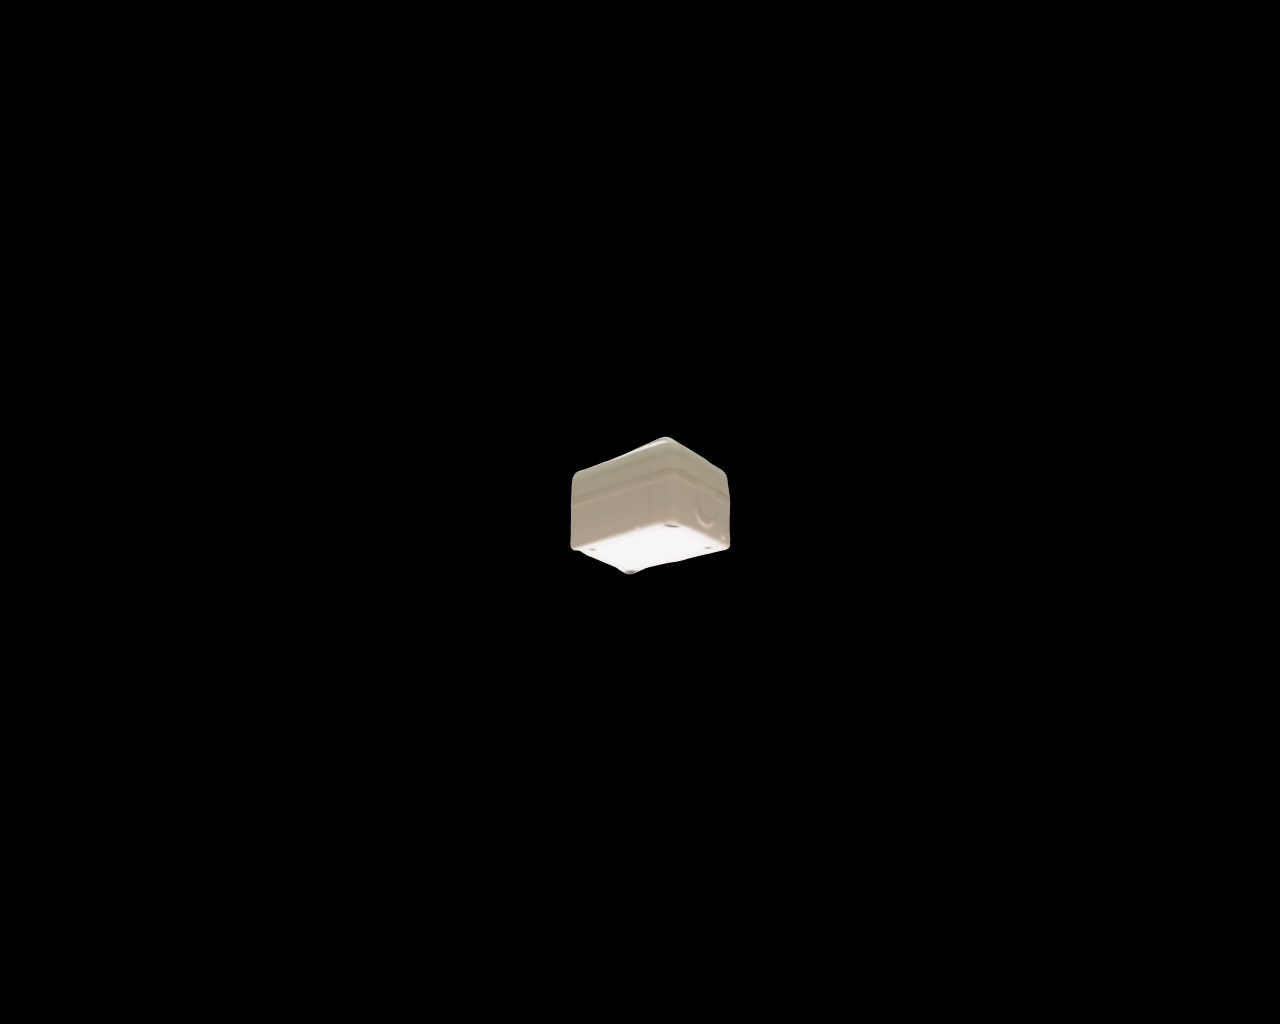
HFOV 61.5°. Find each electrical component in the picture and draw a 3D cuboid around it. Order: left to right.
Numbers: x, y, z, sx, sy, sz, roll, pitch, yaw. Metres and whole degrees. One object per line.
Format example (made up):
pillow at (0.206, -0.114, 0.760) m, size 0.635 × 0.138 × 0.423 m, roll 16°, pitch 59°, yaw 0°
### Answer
electrical component at (0.001, -0.003, 0.650) m, size 0.096 × 0.061 × 0.061 m, roll -16°, pitch -27°, yaw 34°
